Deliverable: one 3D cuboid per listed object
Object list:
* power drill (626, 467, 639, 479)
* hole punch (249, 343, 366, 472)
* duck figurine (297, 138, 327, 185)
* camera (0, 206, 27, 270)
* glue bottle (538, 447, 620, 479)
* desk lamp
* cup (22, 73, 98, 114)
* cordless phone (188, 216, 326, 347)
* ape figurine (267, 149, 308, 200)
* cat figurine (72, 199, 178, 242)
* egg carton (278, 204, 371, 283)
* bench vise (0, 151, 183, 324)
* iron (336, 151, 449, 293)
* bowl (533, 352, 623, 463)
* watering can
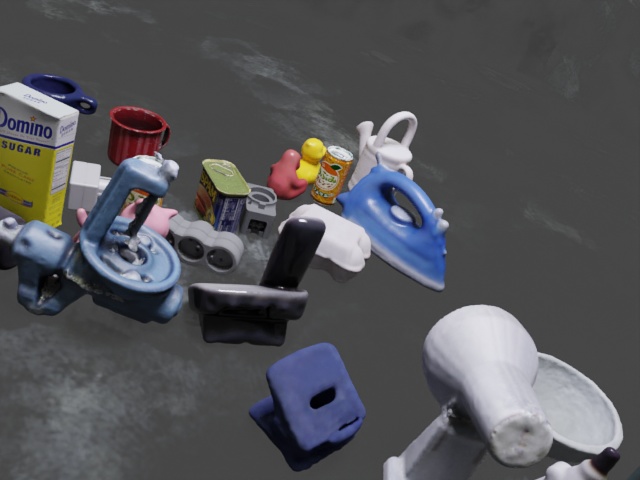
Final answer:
[{"bbox_3d":[0.371,0.266,0.623,0.075,0.208,0.230,38,34,25],"label":"power drill"},{"bbox_3d":[-0.005,0.180,0.630,0.109,0.091,0.100,-14,46,-45],"label":"hole punch"},{"bbox_3d":[-0.025,-0.163,1.151,0.077,0.086,0.105,38,34,24],"label":"duck figurine"},{"bbox_3d":[-0.420,-0.020,0.664,0.136,0.101,0.143,26,31,7],"label":"camera"},{"bbox_3d":[0.247,0.265,0.581,0.037,0.173,0.078,-7,41,-39],"label":"glue bottle"},{"bbox_3d":[0.152,0.199,0.582,0.118,0.213,0.203,19,31,-5],"label":"desk lamp"},{"bbox_3d":[-0.436,-0.214,0.959,0.118,0.095,0.091,16,31,-11],"label":"cup"},{"bbox_3d":[-0.077,0.038,0.712,0.148,0.185,0.094,4,35,-28],"label":"cordless phone"},{"bbox_3d":[-0.060,-0.125,1.064,0.077,0.092,0.076,39,35,25],"label":"ape figurine"},{"bbox_3d":[-0.253,-0.012,0.742,0.128,0.118,0.067,8,34,-23],"label":"cat figurine"},{"bbox_3d":[0.009,0.003,0.932,0.150,0.069,0.107,26,31,6],"label":"egg carton"},{"bbox_3d":[-0.242,0.000,0.630,0.208,0.220,0.121,2,36,-30],"label":"bench vise"},{"bbox_3d":[0.153,-0.039,1.021,0.119,0.141,0.257,-13,45,-44],"label":"iron"},{"bbox_3d":[0.305,0.233,0.763,0.167,0.075,0.167,16,31,-10],"label":"bowl"},{"bbox_3d":[0.130,-0.177,1.167,0.172,0.194,0.101,34,33,19],"label":"watering can"}]
